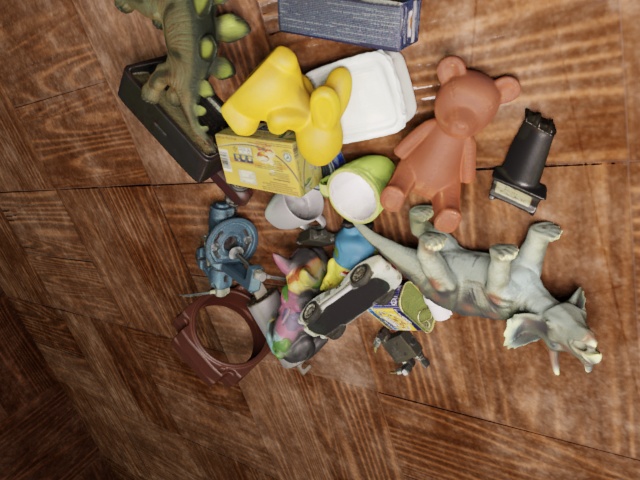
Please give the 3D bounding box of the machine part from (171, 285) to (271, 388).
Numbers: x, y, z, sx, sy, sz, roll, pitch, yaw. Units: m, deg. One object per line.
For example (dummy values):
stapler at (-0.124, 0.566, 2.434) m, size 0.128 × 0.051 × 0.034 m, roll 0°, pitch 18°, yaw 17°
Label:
machine part at (-0.212, 0.209, 1.211) m, size 0.201 × 0.201 × 0.087 m, roll 49°, pitch 136°, yaw 2°

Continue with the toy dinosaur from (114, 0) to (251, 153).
toy dinosaur at (-0.213, -0.370, 0.840) m, size 0.199 × 0.105 × 0.470 m, roll -4°, pitch 105°, yaw 31°

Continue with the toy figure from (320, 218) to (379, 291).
toy figure at (0.061, 0.037, 0.947) m, size 0.082 × 0.089 × 0.180 m, roll 23°, pitch 123°, yaw 27°

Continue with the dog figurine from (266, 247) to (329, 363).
dog figurine at (-0.044, 0.116, 1.014) m, size 0.109 × 0.191 × 0.219 m, roll 29°, pitch 157°, yaw 31°

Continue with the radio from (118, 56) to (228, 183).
radio at (-0.243, -0.226, 0.980) m, size 0.229 × 0.131 × 0.073 m, roll 48°, pitch 138°, yaw 3°

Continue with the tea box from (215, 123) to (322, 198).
tea box at (-0.086, -0.138, 0.900) m, size 0.170 × 0.068 × 0.098 m, roll 15°, pitch 129°, yaw 31°

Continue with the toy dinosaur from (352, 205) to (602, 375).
toy dinosaur at (0.224, 0.061, 0.802) m, size 0.405 × 0.131 × 0.191 m, roll 17°, pitch 128°, yaw 39°

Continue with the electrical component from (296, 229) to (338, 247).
electrical component at (-0.002, -0.003, 0.987) m, size 0.094 × 0.063 × 0.021 m, roll -18°, pitch 67°, yaw 54°

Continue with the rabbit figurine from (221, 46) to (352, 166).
rabbit figurine at (-0.025, -0.186, 0.765) m, size 0.162 × 0.122 × 0.173 m, roll -26°, pitch 113°, yaw 38°

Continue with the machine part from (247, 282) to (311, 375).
machine part at (-0.089, 0.195, 1.187) m, size 0.079 × 0.079 × 0.243 m, roll -15°, pitch 107°, yaw 45°

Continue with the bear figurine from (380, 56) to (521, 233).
bear figurine at (0.170, -0.125, 0.705) m, size 0.120 × 0.132 × 0.195 m, roll 23°, pitch 140°, yaw -1°

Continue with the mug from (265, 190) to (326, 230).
mug at (-0.045, -0.054, 0.983) m, size 0.109 × 0.081 × 0.107 m, roll 36°, pitch 152°, yaw -23°

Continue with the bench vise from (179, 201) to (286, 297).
bench vise at (-0.182, 0.046, 1.109) m, size 0.241 × 0.129 × 0.223 m, roll 33°, pitch 114°, yaw 45°

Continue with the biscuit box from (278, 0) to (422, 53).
biscuit box at (0.035, -0.309, 0.735) m, size 0.203 × 0.059 × 0.062 m, roll 22°, pitch 132°, yaw 28°

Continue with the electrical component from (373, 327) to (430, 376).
electrical component at (0.149, 0.211, 1.018) m, size 0.102 × 0.045 × 0.078 m, roll 55°, pitch 139°, yaw -5°

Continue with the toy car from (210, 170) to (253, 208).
toy car at (-0.209, -0.149, 1.064) m, size 0.202 × 0.053 × 0.089 m, roll 46°, pitch 158°, yaw 5°

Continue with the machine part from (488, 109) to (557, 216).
machine part at (0.269, -0.099, 0.702) m, size 0.084 × 0.039 × 0.138 m, roll 32°, pitch 138°, yaw 32°

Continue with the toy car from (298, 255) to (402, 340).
toy car at (0.048, 0.101, 0.902) m, size 0.073 × 0.056 × 0.202 m, roll 37°, pitch 120°, yaw -25°
